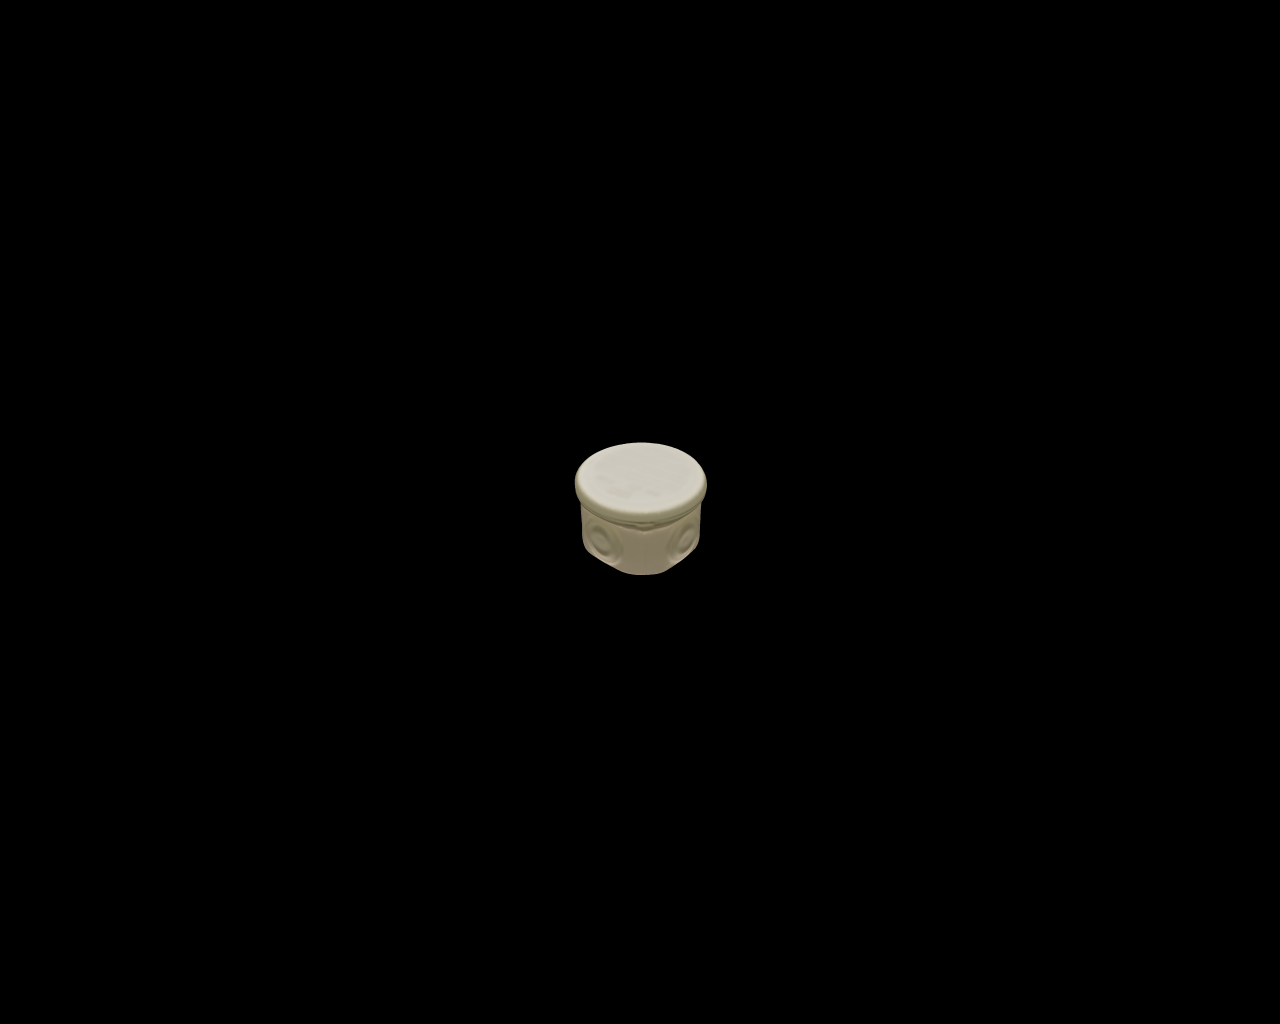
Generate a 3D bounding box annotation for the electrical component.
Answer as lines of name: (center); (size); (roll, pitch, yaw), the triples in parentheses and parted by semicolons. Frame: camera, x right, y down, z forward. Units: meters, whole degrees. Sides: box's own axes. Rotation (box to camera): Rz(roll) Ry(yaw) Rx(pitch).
electrical component: (0.001, -0.003, 0.650); (0.080, 0.050, 0.080); (0, 36, 0)
